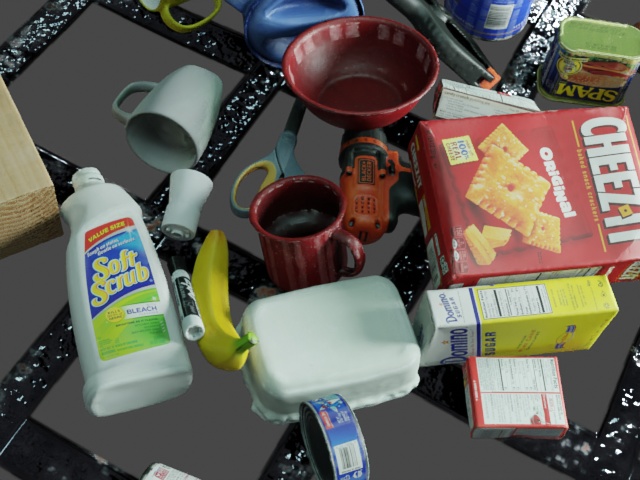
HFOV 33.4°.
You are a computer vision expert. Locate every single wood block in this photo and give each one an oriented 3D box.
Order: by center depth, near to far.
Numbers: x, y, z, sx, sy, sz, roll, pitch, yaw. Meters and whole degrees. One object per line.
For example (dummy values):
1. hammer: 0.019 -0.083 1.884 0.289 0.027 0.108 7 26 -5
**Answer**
1. wood block: -0.337 -0.091 1.059 0.090 0.091 0.206 -23 63 -18

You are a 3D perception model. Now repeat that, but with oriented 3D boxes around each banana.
1. banana: -0.092 0.064 0.991 0.037 0.070 0.198 33 16 -31

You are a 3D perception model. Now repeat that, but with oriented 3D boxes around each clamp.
1. clamp: 0.127 -0.252 1.211 0.210 0.036 0.164 47 26 3

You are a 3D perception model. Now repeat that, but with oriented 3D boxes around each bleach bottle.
1. bleach bottle: -0.200 0.037 1.009 0.102 0.068 0.251 -12 58 -19

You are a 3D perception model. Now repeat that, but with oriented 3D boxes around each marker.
1. marker: -0.126 0.051 0.994 0.020 0.020 0.121 -9 33 -11

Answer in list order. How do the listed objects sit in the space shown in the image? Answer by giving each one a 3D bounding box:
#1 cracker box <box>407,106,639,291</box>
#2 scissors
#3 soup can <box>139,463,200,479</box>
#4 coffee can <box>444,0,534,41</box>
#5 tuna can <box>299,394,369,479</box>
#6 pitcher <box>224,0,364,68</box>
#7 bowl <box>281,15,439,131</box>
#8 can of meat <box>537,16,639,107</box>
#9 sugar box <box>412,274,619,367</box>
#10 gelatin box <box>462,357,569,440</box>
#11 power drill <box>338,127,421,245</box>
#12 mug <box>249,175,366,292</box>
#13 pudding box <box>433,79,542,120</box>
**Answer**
1. cracker box: 0.204 -0.038 1.021 0.213 0.072 0.164 -5 70 -8
2. scissors: -0.021 -0.091 1.133 0.096 0.016 0.201 29 60 11
3. soup can: -0.106 0.236 0.891 0.102 0.068 0.068 21 59 8
4. coffee can: 0.205 -0.313 1.219 0.102 0.140 0.103 2 58 -4
5. tuna can: 0.012 0.178 0.927 0.033 0.086 0.086 -14 61 -16
6. pitcher: -0.049 -0.325 1.208 0.145 0.149 0.243 -18 56 5
7. bowl: 0.041 -0.164 1.109 0.162 0.055 0.162 -1 48 1
8. can of meat: 0.303 -0.198 1.191 0.102 0.084 0.057 8 58 -1
9. sugar box: 0.179 0.077 1.002 0.176 0.093 0.048 -7 61 -9
10. gelatin box: 0.182 0.147 0.996 0.089 0.030 0.073 1 57 -6
11. power drill: 0.112 -0.070 1.111 0.187 0.057 0.184 4 56 -1
12. mug: -0.007 0.001 1.023 0.117 0.081 0.093 20 51 27
13. pudding box: 0.177 -0.138 1.139 0.113 0.039 0.090 13 16 3
